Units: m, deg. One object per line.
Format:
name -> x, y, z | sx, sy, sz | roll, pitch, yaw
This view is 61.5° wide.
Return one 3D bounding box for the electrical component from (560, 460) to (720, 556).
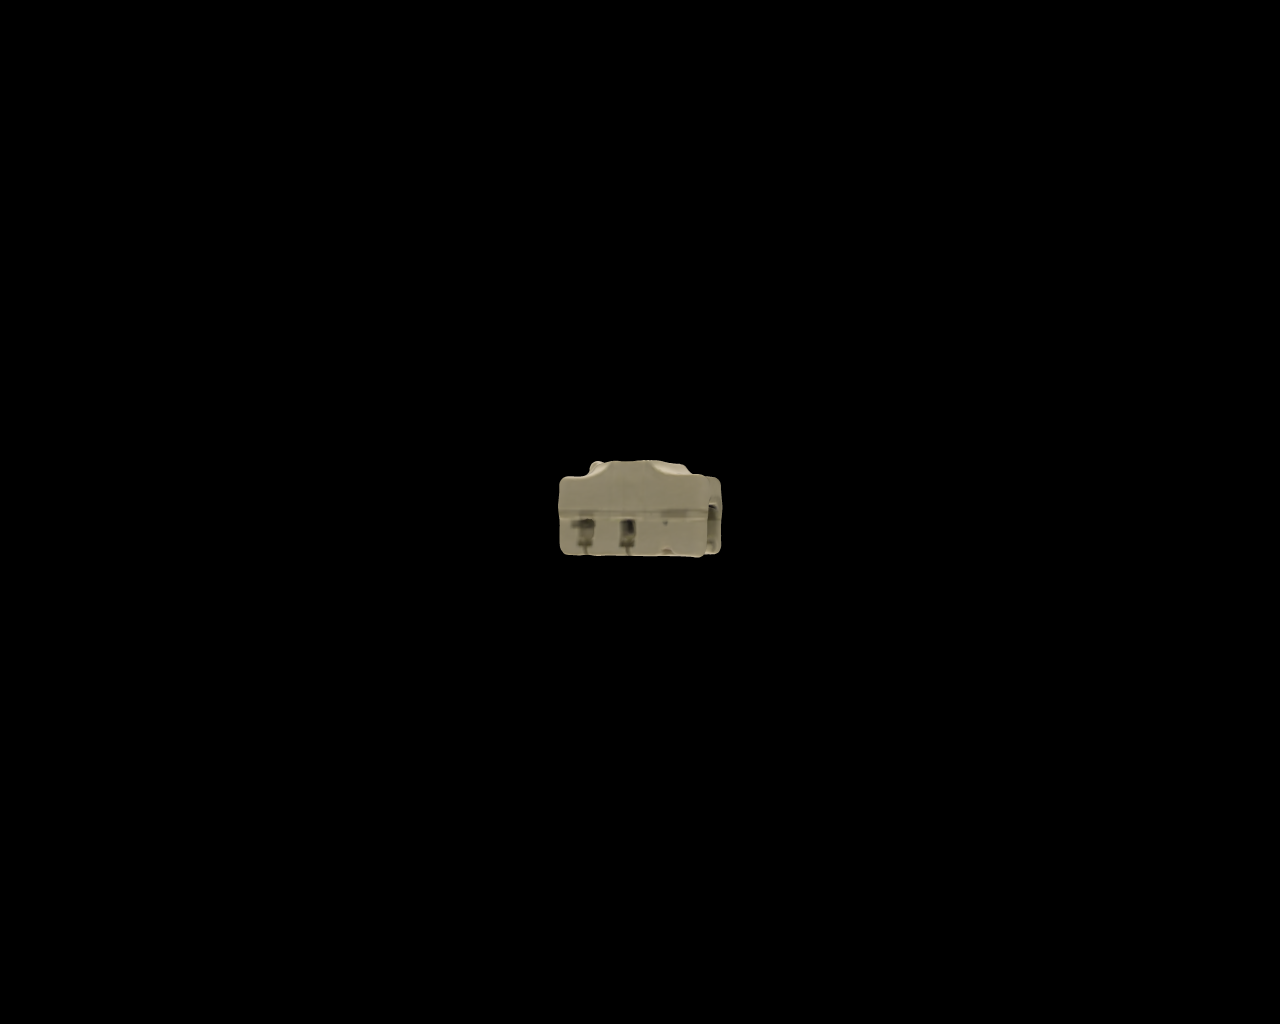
electrical component -> 0.001, -0.003, 0.650 | 0.089, 0.055, 0.050 | 0, 0, 17
